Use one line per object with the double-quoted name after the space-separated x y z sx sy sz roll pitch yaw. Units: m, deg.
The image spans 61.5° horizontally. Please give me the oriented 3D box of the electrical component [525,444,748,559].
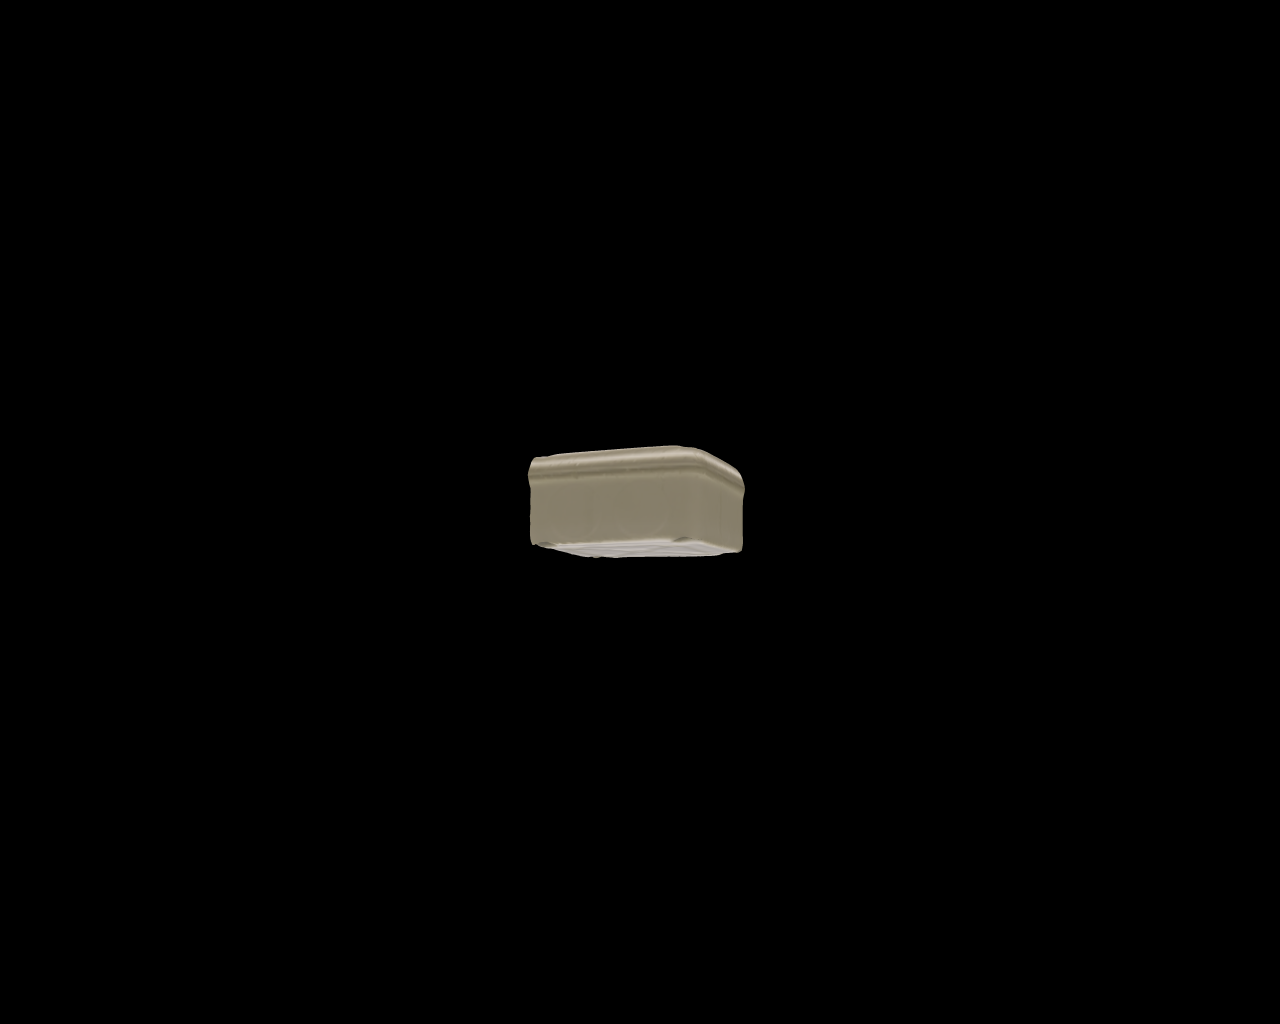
0.001 -0.003 0.650 0.109 0.056 0.108 -2 -7 19 "electrical component"
